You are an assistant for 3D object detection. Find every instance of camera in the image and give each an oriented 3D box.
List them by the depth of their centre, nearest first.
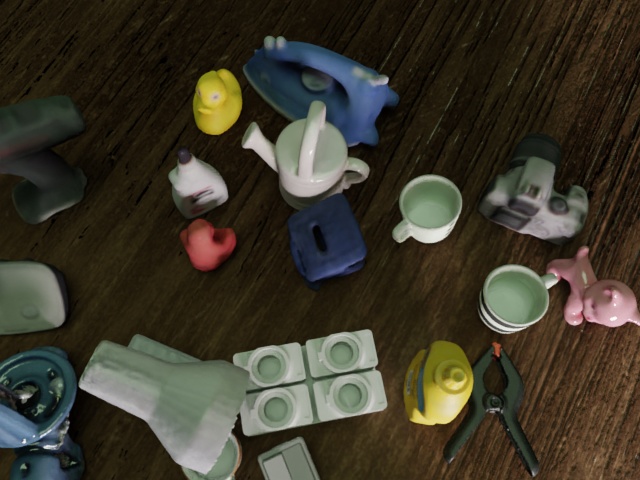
[{"bbox_3d":[0.324,-0.084,0.838,0.143,0.101,0.137,23,73,6],"label":"camera"}]

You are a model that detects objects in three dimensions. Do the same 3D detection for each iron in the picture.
[{"bbox_3d":[-0.010,-0.247,0.864,0.258,0.141,0.119,24,73,7],"label":"iron"}]

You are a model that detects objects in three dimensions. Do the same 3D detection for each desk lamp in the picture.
[{"bbox_3d":[-0.181,0.183,0.679,0.203,0.213,0.118,21,72,6],"label":"desk lamp"}]

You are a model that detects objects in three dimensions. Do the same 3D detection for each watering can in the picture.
[{"bbox_3d":[-0.020,-0.117,0.793,0.173,0.194,0.101,-7,72,-3],"label":"watering can"}]

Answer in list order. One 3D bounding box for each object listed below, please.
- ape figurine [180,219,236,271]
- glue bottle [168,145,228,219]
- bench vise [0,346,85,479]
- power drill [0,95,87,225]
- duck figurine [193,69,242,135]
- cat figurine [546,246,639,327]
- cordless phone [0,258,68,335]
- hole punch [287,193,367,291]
[{"bbox_3d":[-0.162,0.000,0.805,0.077,0.092,0.076,18,72,5],"label":"ape figurine"},{"bbox_3d":[-0.174,-0.085,0.790,0.078,0.173,0.037,-32,75,-11],"label":"glue bottle"},{"bbox_3d":[-0.337,0.214,0.662,0.121,0.220,0.207,-27,74,-9],"label":"bench vise"},{"bbox_3d":[-0.413,-0.100,0.771,0.230,0.208,0.075,-31,75,-11],"label":"power drill"},{"bbox_3d":[-0.162,-0.227,0.883,0.077,0.086,0.104,15,72,4],"label":"duck figurine"},{"bbox_3d":[0.377,0.068,0.780,0.067,0.118,0.127,-17,73,-6],"label":"cat figurine"},{"bbox_3d":[-0.420,0.061,0.730,0.147,0.185,0.094,-7,72,-3],"label":"cordless phone"},{"bbox_3d":[0.007,0.003,0.808,0.101,0.091,0.108,-19,73,-7],"label":"hole punch"}]
